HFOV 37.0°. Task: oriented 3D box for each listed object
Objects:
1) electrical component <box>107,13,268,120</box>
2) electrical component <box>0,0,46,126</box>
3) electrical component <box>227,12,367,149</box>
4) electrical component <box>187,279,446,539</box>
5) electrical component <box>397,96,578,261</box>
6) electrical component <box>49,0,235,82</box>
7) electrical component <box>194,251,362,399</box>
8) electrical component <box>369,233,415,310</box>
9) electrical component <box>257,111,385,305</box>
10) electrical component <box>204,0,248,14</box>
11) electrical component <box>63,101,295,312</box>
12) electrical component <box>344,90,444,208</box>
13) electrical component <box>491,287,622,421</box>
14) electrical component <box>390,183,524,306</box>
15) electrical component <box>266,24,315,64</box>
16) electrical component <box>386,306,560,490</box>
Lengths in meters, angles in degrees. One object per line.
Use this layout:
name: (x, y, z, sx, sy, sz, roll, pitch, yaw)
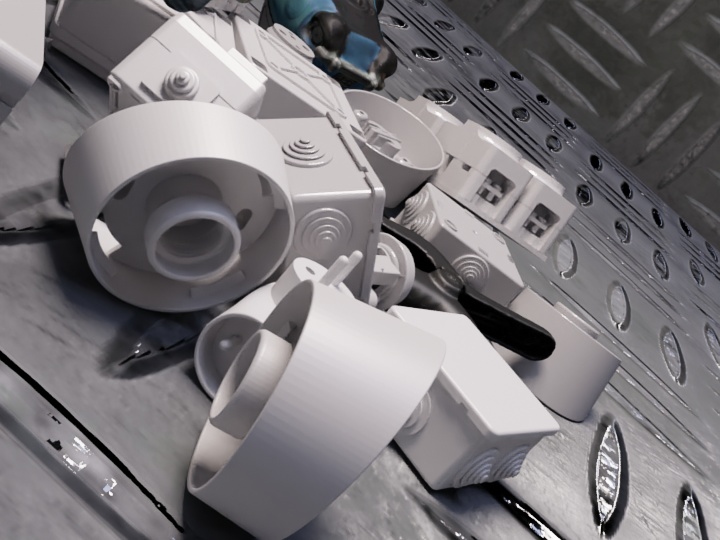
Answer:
electrical component: (-0.090, -0.088, 0.567, 0.062, 0.061, 0.096, 42, -20, 1)
electrical component: (-0.177, -0.093, 0.446, 0.057, 0.078, 0.113, 34, 20, -31)
electrical component: (-0.060, -0.123, 0.784, 0.109, 0.056, 0.108, 31, 21, -30)
electrical component: (-0.019, 0.054, 0.403, 0.064, 0.099, 0.099, 31, 20, -13)
electrical component: (0.096, -0.088, 0.939, 0.105, 0.060, 0.186, 32, 6, -30)
electrical component: (-0.139, -0.156, 0.700, 0.109, 0.056, 0.108, 33, 20, -25)
electrical component: (-0.028, 0.022, 0.485, 0.043, 0.079, 0.077, 44, 19, 9)
electrical component: (0.000, 0.000, 0.646, 0.055, 0.048, 0.066, 5, 39, -49)
electrical component: (-0.028, -0.025, 0.565, 0.048, 0.099, 0.099, -4, 36, -18)
electrical component: (-0.097, -0.216, 0.738, 0.050, 0.055, 0.089, 39, 14, 2)
electrical component: (-0.079, -0.030, 0.477, 0.099, 0.099, 0.064, 26, 30, -39)
electrical component: (0.013, -0.099, 0.864, 0.099, 0.064, 0.099, 37, 19, -15)
electrical component: (0.146, 0.061, 0.811, 0.099, 0.064, 0.099, 38, 5, -4)
electrical component: (0.072, -0.012, 0.812, 0.100, 0.048, 0.099, 36, 19, -19)
electrical component: (-0.069, -0.161, 0.854, 0.045, 0.055, 0.045, 37, 19, -15)
electrical component: (0.048, 0.069, 0.580, 0.099, 0.048, 0.100, 51, 20, 26)
